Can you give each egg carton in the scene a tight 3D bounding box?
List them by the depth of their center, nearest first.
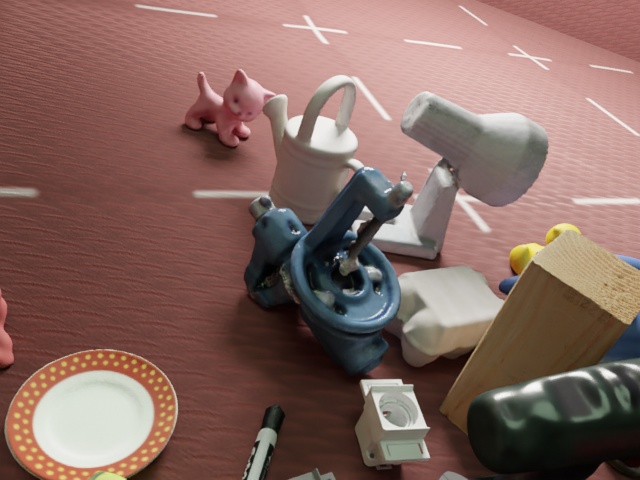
[{"bbox_3d":[0.144,0.084,0.651,0.151,0.069,0.107,-6,43,-29],"label":"egg carton"}]

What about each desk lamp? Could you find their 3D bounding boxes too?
[{"bbox_3d":[0.161,-0.082,0.751,0.203,0.213,0.118,8,38,-12],"label":"desk lamp"}]

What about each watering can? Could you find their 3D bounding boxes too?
[{"bbox_3d":[-0.008,-0.128,0.756,0.172,0.194,0.101,23,37,7],"label":"watering can"}]

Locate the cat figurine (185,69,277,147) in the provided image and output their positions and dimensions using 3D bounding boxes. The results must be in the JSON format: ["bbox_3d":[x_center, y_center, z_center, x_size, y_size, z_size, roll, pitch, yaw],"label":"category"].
[{"bbox_3d":[-0.136,-0.213,0.876,0.127,0.118,0.067,25,37,10],"label":"cat figurine"}]

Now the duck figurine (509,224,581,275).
[{"bbox_3d":[0.325,0.015,0.802,0.105,0.086,0.077,7,38,-14],"label":"duck figurine"}]

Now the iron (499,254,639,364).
[{"bbox_3d":[0.361,0.075,0.693,0.258,0.141,0.118,9,37,-12],"label":"iron"}]

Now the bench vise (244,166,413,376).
[{"bbox_3d":[0.000,0.007,0.564,0.207,0.220,0.122,28,38,14],"label":"bench vise"}]

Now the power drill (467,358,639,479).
[{"bbox_3d":[0.208,0.169,0.452,0.230,0.208,0.075,3,39,-19],"label":"power drill"}]

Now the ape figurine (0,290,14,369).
[{"bbox_3d":[-0.294,0.059,0.483,0.076,0.092,0.078,14,37,-5],"label":"ape figurine"}]
